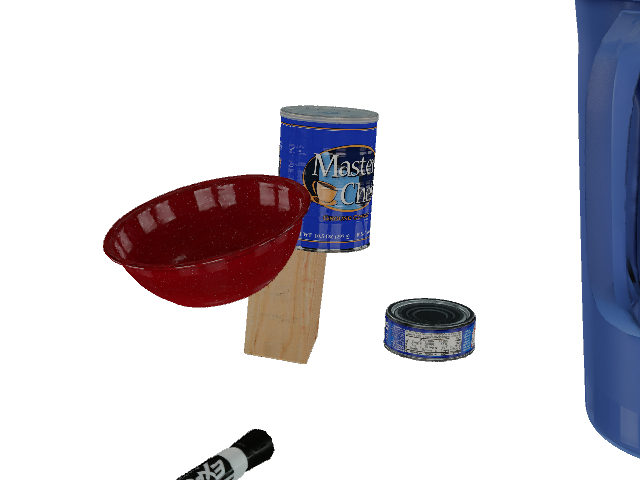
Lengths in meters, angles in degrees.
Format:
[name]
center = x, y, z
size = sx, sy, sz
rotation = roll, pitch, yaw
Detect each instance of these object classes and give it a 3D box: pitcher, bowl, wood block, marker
[pitcher]
center = 0.184, -0.010, 0.528
size = 0.149, 0.243, 0.145
rotation = -4, 19, -3
[bowl]
center = -0.081, 0.006, 0.821
size = 0.162, 0.055, 0.162
rotation = -11, 25, 5
[wood block]
center = -0.044, 0.049, 1.435
size = 0.090, 0.206, 0.090
rotation = 9, 22, 6
[marker]
center = -0.062, 0.125, 0.544
size = 0.020, 0.020, 0.120
rotation = 0, 13, 33

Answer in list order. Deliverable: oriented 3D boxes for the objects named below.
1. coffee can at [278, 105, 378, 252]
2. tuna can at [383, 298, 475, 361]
[coffee can]
center = 0.006, -0.067, 1.123
size = 0.103, 0.140, 0.103
rotation = 3, 13, -1
[tuna can]
center = 0.102, 0.082, 0.996
size = 0.086, 0.034, 0.086
rotation = 1, 15, 0
